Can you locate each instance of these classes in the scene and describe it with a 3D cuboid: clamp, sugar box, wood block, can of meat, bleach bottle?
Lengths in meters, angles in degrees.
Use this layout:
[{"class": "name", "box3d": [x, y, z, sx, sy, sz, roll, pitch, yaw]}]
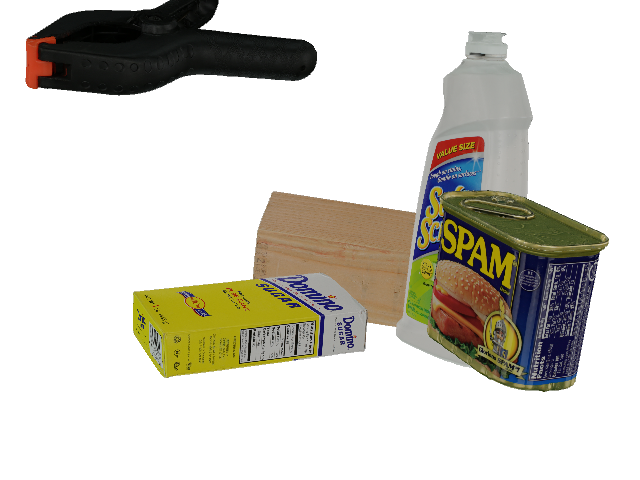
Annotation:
[{"class": "clamp", "box3d": [-0.101, -0.123, 0.646, 0.171, 0.039, 0.120, -8, 30, -31]}, {"class": "sugar box", "box3d": [-0.059, 0.067, 0.888, 0.176, 0.048, 0.093, -8, 23, -23]}, {"class": "wood block", "box3d": [0.041, 0.022, 1.079, 0.206, 0.090, 0.090, 9, 29, 4]}, {"class": "can of meat", "box3d": [0.104, 0.026, 0.590, 0.057, 0.084, 0.102, -3, 20, -26]}, {"class": "bleach bottle", "box3d": [0.114, -0.035, 0.830, 0.067, 0.251, 0.103, -7, 16, -35]}]
